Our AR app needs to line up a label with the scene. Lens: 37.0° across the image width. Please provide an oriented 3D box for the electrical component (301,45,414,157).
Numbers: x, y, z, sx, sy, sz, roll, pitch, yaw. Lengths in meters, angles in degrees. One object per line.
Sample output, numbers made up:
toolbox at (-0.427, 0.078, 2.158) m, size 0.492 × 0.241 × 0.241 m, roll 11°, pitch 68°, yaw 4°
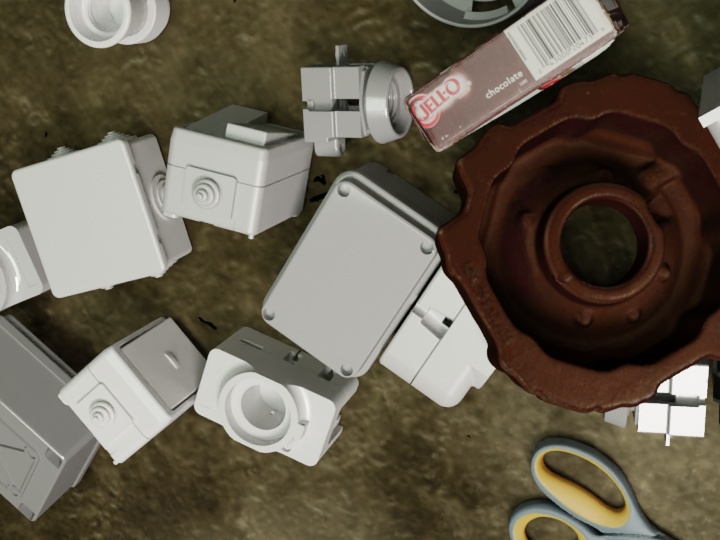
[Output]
electrical component at (-0.001, -0.100, 0.638) m, size 0.055 × 0.048 × 0.066 m, roll 5°, pitch 106°, yaw 25°

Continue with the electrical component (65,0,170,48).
electrical component at (-0.148, -0.161, 0.664) m, size 0.045 × 0.055 × 0.045 m, roll 5°, pitch 106°, yaw 17°

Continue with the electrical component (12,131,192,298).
electrical component at (-0.167, -0.037, 0.708) m, size 0.100 × 0.048 × 0.099 m, roll -13°, pitch 101°, yaw 21°

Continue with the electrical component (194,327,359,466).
electrical component at (-0.056, 0.082, 0.700) m, size 0.089 × 0.056 × 0.050 m, roll 23°, pitch 111°, yaw 11°

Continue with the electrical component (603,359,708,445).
electrical component at (0.171, 0.069, 0.627) m, size 0.055 × 0.048 × 0.066 m, roll 2°, pitch 105°, yaw 10°

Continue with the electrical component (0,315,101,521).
electrical component at (-0.237, 0.104, 0.748) m, size 0.109 × 0.056 × 0.108 m, roll 41°, pitch 136°, yaw 4°

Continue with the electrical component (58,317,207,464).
electrical component at (-0.145, 0.077, 0.706) m, size 0.061 × 0.096 × 0.061 m, roll -40°, pitch 90°, yaw 19°

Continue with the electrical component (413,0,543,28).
electrical component at (0.069, -0.185, 0.594) m, size 0.099 × 0.064 × 0.099 m, roll 13°, pitch 120°, yaw 23°

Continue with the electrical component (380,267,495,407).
electrical component at (0.063, 0.032, 0.648) m, size 0.059 × 0.054 × 0.095 m, roll 35°, pitch 113°, yaw 7°

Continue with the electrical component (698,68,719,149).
electrical component at (0.220, -0.082, 0.492) m, size 0.105 × 0.186 × 0.060 m, roll -29°, pitch 94°, yaw 23°

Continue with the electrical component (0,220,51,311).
electrical component at (-0.251, 0.001, 0.743) m, size 0.089 × 0.056 × 0.050 m, roll -20°, pitch 98°, yaw 22°

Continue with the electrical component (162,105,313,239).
electrical component at (-0.074, -0.061, 0.644) m, size 0.062 × 0.096 × 0.061 m, roll 15°, pitch 108°, yaw 14°

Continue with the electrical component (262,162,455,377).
electrical component at (0.000, 0.000, 0.658) m, size 0.078 × 0.057 × 0.113 m, roll 35°, pitch 113°, yaw 7°
